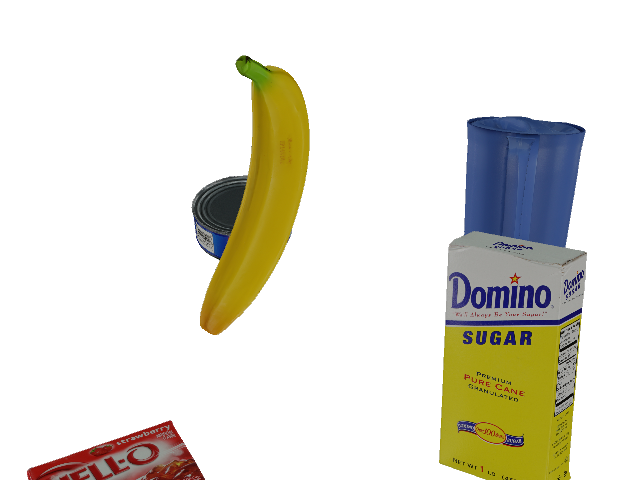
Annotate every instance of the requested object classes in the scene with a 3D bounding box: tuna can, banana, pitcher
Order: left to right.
[{"bbox_3d":[-0.067,-0.019,0.924,0.086,0.034,0.086,-1,38,1],"label":"tuna can"},{"bbox_3d":[-0.041,-0.031,0.680,0.069,0.198,0.037,-14,37,-36],"label":"banana"},{"bbox_3d":[0.226,-0.019,1.235,0.149,0.243,0.145,-6,17,-32],"label":"pitcher"}]

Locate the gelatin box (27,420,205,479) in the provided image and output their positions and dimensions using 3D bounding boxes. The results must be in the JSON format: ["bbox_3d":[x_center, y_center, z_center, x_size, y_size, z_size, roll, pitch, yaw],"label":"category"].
[{"bbox_3d":[-0.112,0.143,0.596,0.089,0.030,0.073,-16,28,-20],"label":"gelatin box"}]

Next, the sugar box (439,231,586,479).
[{"bbox_3d":[0.136,0.088,0.770,0.093,0.176,0.048,11,21,37],"label":"sugar box"}]
